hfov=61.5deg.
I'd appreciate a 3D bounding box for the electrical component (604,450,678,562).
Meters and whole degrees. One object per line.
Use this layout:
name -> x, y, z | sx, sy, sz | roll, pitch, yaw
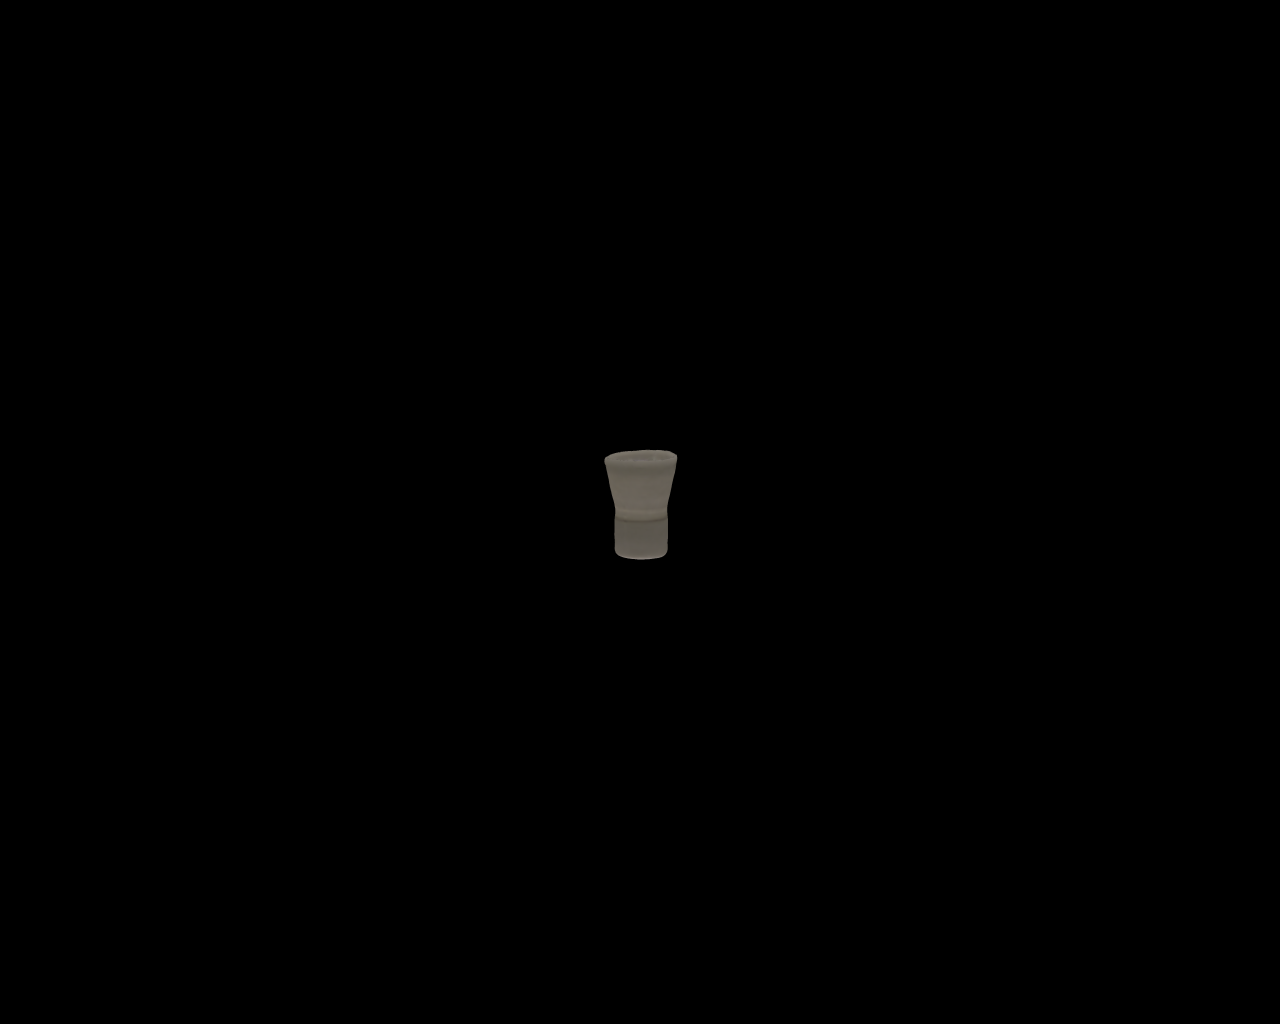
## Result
electrical component -> 0.001, -0.003, 0.650 | 0.044, 0.065, 0.044 | 0, 11, 0
